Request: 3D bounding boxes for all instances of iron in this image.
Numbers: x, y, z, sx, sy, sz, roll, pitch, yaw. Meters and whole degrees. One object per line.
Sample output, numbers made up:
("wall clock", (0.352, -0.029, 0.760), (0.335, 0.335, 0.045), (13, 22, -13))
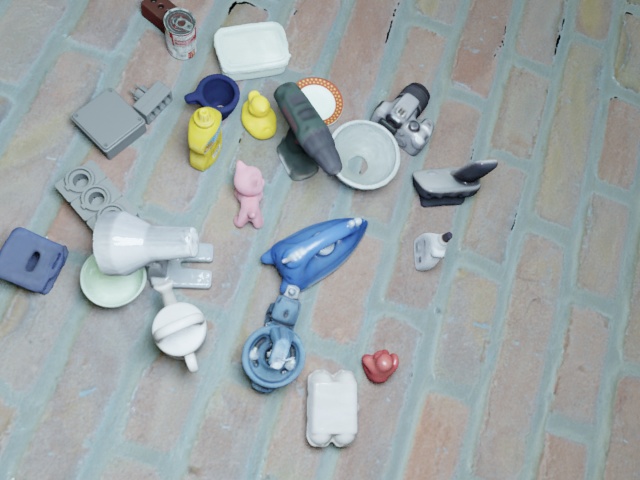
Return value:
("iron", (0.011, 0.004, 1.193), (0.259, 0.141, 0.118), (-31, 83, -17))

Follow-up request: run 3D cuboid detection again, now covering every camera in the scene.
("camera", (0.213, -0.296, 1.333), (0.143, 0.100, 0.137), (38, 72, 1))

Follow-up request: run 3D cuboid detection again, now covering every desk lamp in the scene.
("desk lamp", (-0.307, 0.020, 1.090), (0.203, 0.213, 0.118), (3, 75, -10))

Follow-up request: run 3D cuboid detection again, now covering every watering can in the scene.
("watering can", (-0.266, 0.162, 1.071), (0.101, 0.194, 0.173), (-43, 86, -18))

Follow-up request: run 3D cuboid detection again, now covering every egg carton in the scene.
("egg carton", (0.025, 0.336, 1.146), (0.107, 0.069, 0.150), (3, 75, -10))

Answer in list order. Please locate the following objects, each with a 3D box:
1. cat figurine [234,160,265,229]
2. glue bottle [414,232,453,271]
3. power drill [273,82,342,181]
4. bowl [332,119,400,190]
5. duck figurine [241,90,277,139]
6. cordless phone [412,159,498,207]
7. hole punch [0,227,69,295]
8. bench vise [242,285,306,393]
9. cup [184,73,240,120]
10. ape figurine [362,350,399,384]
("cat figurine", (-0.148, -0.098, 1.202), (0.067, 0.117, 0.128), (-2, 76, -11))
("glue bottle", (0.244, 0.013, 1.219), (0.037, 0.173, 0.078), (3, 75, -10))
("power drill", (-0.031, -0.206, 1.206), (0.076, 0.208, 0.229), (-26, 81, -16))
("bowl", (0.092, -0.182, 1.293), (0.167, 0.074, 0.167), (3, 75, -10))
("duck figurine", (-0.133, -0.282, 1.271), (0.077, 0.086, 0.104), (-21, 80, -15))
("cordless phone", (0.297, -0.144, 1.264), (0.148, 0.185, 0.094), (-9, 77, -13))
("hole punch", (-0.553, 0.040, 1.102), (0.101, 0.091, 0.109), (20, 73, -5))
("bench vise", (-0.087, 0.183, 1.086), (0.121, 0.219, 0.207), (0, 75, -10))
("cup", (-0.235, -0.299, 1.251), (0.118, 0.095, 0.091), (-12, 78, -13))
("ape figurine", (0.126, 0.255, 1.175), (0.078, 0.092, 0.076), (20, 73, -5))
